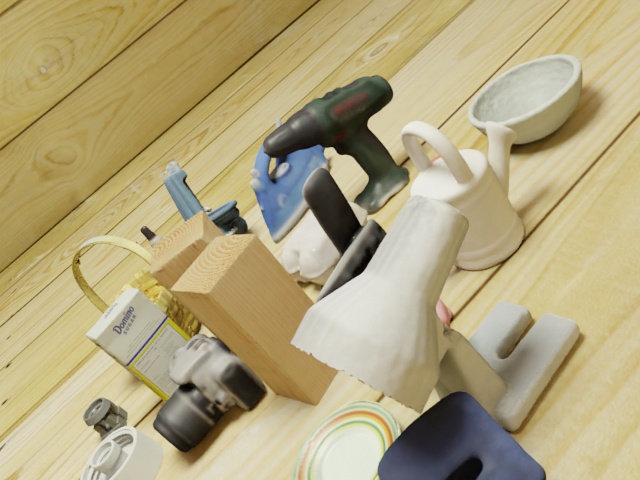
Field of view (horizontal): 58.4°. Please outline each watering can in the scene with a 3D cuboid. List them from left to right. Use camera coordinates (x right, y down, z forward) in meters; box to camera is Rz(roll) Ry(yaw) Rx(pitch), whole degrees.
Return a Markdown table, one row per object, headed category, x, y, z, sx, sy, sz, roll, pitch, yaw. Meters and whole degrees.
| category | x | y | z | sx | sy | sz | roll | pitch | yaw |
| --- | --- | --- | --- | --- | --- | --- | --- | --- | --- |
| watering can | 0.164 | -0.069 | 0.687 | 0.100 | 0.194 | 0.173 | 3 | 48 | 52 |

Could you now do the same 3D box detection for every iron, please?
| category | x | y | z | sx | sy | sz | roll | pitch | yaw |
| --- | --- | --- | --- | --- | --- | --- | --- | --- | --- |
| iron | -0.081 | -0.128 | 1.132 | 0.118 | 0.142 | 0.258 | -18 | 33 | 34 |

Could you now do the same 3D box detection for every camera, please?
| category | x | y | z | sx | sy | sz | roll | pitch | yaw |
| --- | --- | --- | --- | --- | --- | --- | --- | --- | --- |
| camera | -0.170 | 0.203 | 0.774 | 0.137 | 0.101 | 0.142 | -49 | 29 | -20 |

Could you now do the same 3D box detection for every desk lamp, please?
| category | x | y | z | sx | sy | sz | roll | pitch | yaw |
| --- | --- | --- | --- | --- | --- | --- | --- | --- | --- |
| desk lamp | 0.102 | 0.079 | 0.511 | 0.203 | 0.214 | 0.117 | -48 | 29 | -18 |

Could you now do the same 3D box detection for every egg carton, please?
| category | x | y | z | sx | sy | sz | roll | pitch | yaw |
| --- | --- | --- | --- | --- | --- | --- | --- | --- | --- |
| egg carton | 0.008 | 0.003 | 0.901 | 0.107 | 0.069 | 0.150 | 1 | 47 | 51 |

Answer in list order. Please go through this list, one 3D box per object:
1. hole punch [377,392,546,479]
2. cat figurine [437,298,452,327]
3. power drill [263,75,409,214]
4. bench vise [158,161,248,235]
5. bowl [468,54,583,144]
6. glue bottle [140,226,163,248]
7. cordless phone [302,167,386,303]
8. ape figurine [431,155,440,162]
| category | x | y | z | sx | sy | sz | roll | pitch | yaw |
| --- | --- | --- | --- | --- | --- | --- | --- | --- | --- |
| hole punch | 0.117 | 0.192 | 0.454 | 0.109 | 0.091 | 0.100 | -42 | 27 | -7 |
| cat figurine | 0.103 | 0.082 | 0.610 | 0.067 | 0.118 | 0.127 | -35 | 27 | 7 |
| power drill | 0.047 | -0.148 | 0.935 | 0.230 | 0.209 | 0.075 | -43 | 28 | -10 |
| bench vise | -0.215 | -0.040 | 1.071 | 0.121 | 0.220 | 0.207 | -36 | 27 | 4 |
| bowl | 0.306 | -0.192 | 0.835 | 0.167 | 0.075 | 0.167 | -29 | 29 | 18 |
| glue bottle | -0.272 | 0.037 | 1.073 | 0.078 | 0.173 | 0.037 | -25 | 30 | 24 |
| cordless phone | 0.014 | 0.009 | 0.756 | 0.093 | 0.185 | 0.148 | -7 | 40 | 45 |
| ape figurine | 0.182 | -0.081 | 0.794 | 0.078 | 0.092 | 0.076 | -34 | 27 | 7 |
